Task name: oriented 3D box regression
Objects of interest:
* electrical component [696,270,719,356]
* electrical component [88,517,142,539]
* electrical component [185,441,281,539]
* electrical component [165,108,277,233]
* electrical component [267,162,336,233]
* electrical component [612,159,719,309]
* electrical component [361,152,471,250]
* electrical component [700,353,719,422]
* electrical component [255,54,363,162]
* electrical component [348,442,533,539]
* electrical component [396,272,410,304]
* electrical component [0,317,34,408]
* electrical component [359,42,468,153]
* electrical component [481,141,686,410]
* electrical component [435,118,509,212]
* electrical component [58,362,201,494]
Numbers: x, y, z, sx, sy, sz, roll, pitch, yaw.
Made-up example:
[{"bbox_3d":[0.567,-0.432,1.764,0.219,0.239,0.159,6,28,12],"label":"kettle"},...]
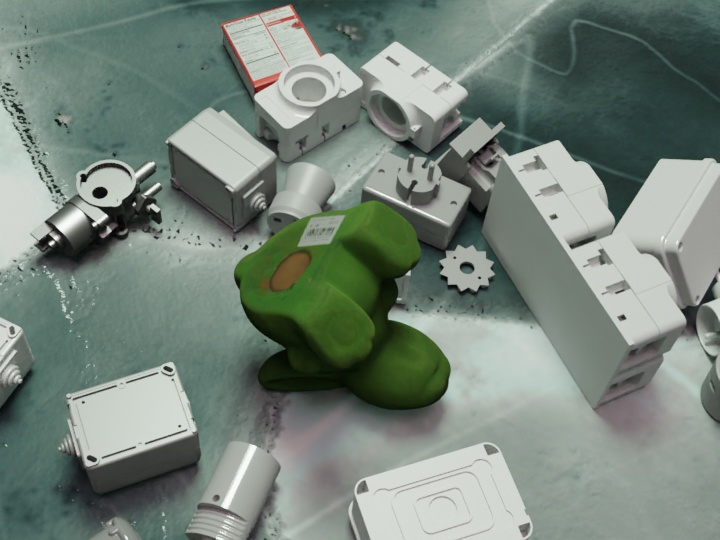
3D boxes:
[{"bbox_3d":[0.316,0.028,0.886,0.077,0.044,0.079,-9,58,-10],"label":"electrical component"},{"bbox_3d":[-0.176,0.203,0.737,0.062,0.048,0.048,-33,65,-15],"label":"electrical component"},{"bbox_3d":[-0.092,0.168,0.765,0.043,0.043,0.081,20,58,9],"label":"electrical component"},{"bbox_3d":[-0.110,-0.084,0.917,0.096,0.061,0.061,36,62,18],"label":"electrical component"},{"bbox_3d":[-0.050,-0.057,0.914,0.045,0.045,0.055,18,58,7],"label":"electrical component"},{"bbox_3d":[0.265,-0.032,0.891,0.057,0.078,0.113,8,49,42],"label":"electrical component"},{"bbox_3d":[0.049,-0.070,0.911,0.083,0.075,0.047,25,59,12],"label":"electrical component"},{"bbox_3d":[0.299,0.091,0.842,0.055,0.047,0.055,2,57,-3],"label":"electrical component"},{"bbox_3d":[-0.046,-0.149,0.967,0.089,0.055,0.050,-34,65,-23],"label":"electrical component"},{"bbox_3d":[0.055,0.179,0.761,0.113,0.057,0.078,-14,59,-13],"label":"electrical component"},{"bbox_3d":[0.000,0.000,0.883,0.081,0.042,0.063,6,53,-1],"label":"electrical component"},{"bbox_3d":[-0.292,0.068,0.805,0.096,0.061,0.061,24,59,11],"label":"electrical component"},{"bbox_3d":[0.044,-0.155,0.981,0.089,0.050,0.056,39,62,19],"label":"electrical component"},{"bbox_3d":[0.175,0.000,0.857,0.060,0.105,0.186,-20,61,-16],"label":"electrical component"},{"bbox_3d":[0.103,-0.088,0.929,0.064,0.081,0.042,46,64,2],"label":"electrical component"},{"bbox_3d":[-0.170,0.119,0.781,0.096,0.061,0.061,-17,60,-15],"label":"electrical component"}]
